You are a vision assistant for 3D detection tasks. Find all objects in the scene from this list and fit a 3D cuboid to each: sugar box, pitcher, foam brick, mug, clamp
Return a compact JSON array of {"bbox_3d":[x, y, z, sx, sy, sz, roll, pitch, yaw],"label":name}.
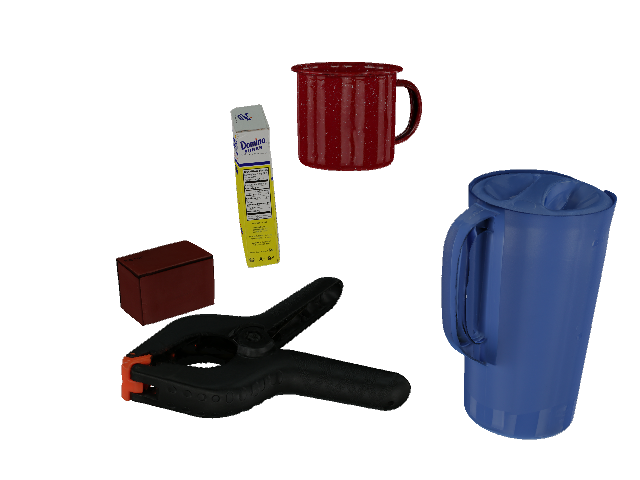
[{"bbox_3d":[-0.080,-0.066,1.289,0.048,0.176,0.093,-9,25,-5],"label":"sugar box"},{"bbox_3d":[0.189,0.063,1.008,0.149,0.243,0.145,5,21,9],"label":"pitcher"},{"bbox_3d":[-0.145,0.038,1.002,0.078,0.051,0.053,-16,26,-30],"label":"foam brick"},{"bbox_3d":[0.032,-0.106,0.897,0.117,0.081,0.093,-7,16,-26],"label":"mug"},{"bbox_3d":[-0.040,0.066,0.666,0.171,0.039,0.120,0,28,-16],"label":"clamp"}]
